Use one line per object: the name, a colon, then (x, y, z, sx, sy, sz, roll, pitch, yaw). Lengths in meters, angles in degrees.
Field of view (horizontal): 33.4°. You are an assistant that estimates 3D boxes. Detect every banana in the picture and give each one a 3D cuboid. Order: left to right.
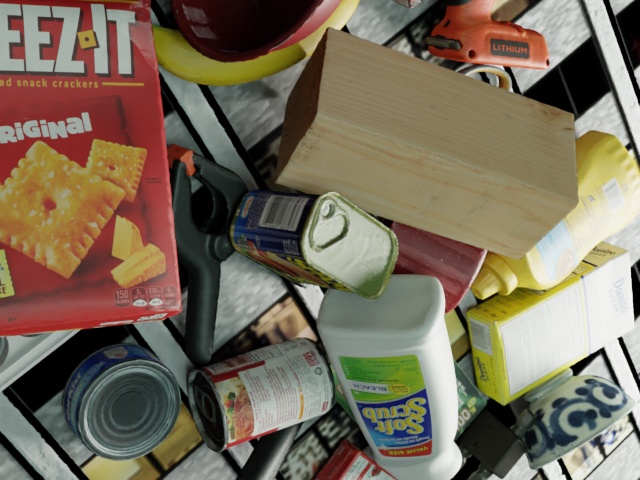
banana: (-0.045, -0.154, 0.791, 0.197, 0.037, 0.069, -17, 113, -27)

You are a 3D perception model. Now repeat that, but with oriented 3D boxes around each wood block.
wood block: (0.080, -0.069, 0.806, 0.206, 0.090, 0.091, 17, 54, -15)

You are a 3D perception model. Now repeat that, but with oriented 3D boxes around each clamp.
clamp: (-0.084, 0.010, 0.818, 0.120, 0.039, 0.171, -48, 125, -25)
clamp: (-0.071, 0.247, 0.865, 0.209, 0.036, 0.164, -34, 128, -52)

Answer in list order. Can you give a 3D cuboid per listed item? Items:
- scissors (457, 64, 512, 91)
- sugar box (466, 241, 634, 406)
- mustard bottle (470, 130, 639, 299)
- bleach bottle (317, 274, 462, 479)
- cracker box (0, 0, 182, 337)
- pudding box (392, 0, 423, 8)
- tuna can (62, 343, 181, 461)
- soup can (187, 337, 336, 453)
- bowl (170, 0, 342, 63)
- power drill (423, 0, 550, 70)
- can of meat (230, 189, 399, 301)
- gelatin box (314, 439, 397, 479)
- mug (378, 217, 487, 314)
scissors: (0.083, -0.092, 0.904, 0.201, 0.016, 0.096, -23, 117, -24)
sugar box: (0.225, 0.077, 1.031, 0.176, 0.048, 0.093, -25, 119, -27)
mustard bottle: (0.212, -0.011, 0.985, 0.191, 0.058, 0.096, -39, 123, -16)
bleach bottle: (0.077, 0.136, 0.896, 0.068, 0.103, 0.251, -72, 151, -41)
cracker box: (-0.181, -0.048, 0.675, 0.163, 0.072, 0.214, -3, 84, -31)
pudding box: (0.033, -0.225, 0.758, 0.039, 0.114, 0.090, -39, 137, -17)
tuna can: (-0.151, 0.125, 0.819, 0.086, 0.034, 0.086, -10, 111, -29)
soup can: (-0.047, 0.123, 0.862, 0.102, 0.069, 0.068, -15, 113, -28)
bowl: (-0.028, -0.191, 0.724, 0.055, 0.162, 0.162, 15, 98, -50)
power drill: (0.163, -0.238, 0.882, 0.184, 0.057, 0.188, -1, 104, -28)
can of meat: (-0.005, 0.001, 0.804, 0.102, 0.084, 0.057, 32, 73, -44)
gelatin box: (0.032, 0.233, 0.972, 0.089, 0.030, 0.073, 40, 84, -35)
mug: (0.088, 0.001, 0.883, 0.081, 0.117, 0.093, 27, 132, -4)
